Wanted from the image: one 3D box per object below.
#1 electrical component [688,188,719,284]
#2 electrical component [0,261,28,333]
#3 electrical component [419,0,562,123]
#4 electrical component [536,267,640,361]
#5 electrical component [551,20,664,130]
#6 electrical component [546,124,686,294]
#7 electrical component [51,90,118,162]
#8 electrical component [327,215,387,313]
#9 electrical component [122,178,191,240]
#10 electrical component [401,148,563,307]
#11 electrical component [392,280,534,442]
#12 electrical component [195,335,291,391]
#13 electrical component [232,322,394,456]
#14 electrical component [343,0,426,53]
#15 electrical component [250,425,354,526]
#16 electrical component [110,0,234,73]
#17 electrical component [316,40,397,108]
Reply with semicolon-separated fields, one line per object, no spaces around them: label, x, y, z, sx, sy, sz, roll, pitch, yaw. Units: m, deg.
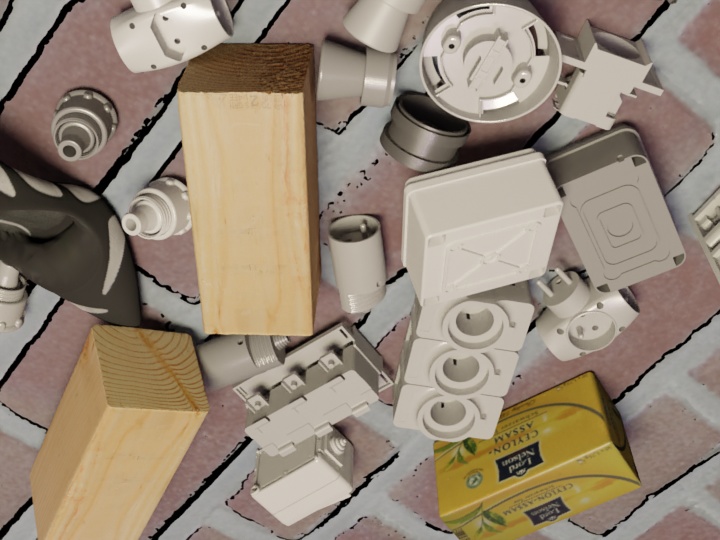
electrical component;0.362;0.008;0.851;0.186;0.105;0.060;29;119;-17
electrical component;-0.301;0.018;0.903;0.048;0.048;0.062;19;115;-12
electrical component;0.091;-0.154;0.771;0.099;0.064;0.099;0;124;0
electrical component;0.180;0.028;0.903;0.077;0.044;0.079;-37;116;22
electrical component;0.176;-0.141;0.792;0.081;0.042;0.063;17;126;-10
electrical component;0.199;-0.048;0.844;0.078;0.057;0.113;-23;121;15
electrical component;-0.211;-0.103;0.809;0.048;0.062;0.048;0;124;1
electrical component;0.000;0.000;0.887;0.043;0.043;0.081;-6;124;4
electrical component;-0.162;-0.044;0.845;0.048;0.062;0.048;8;111;22
electrical component;0.090;-0.031;0.822;0.109;0.056;0.108;-15;150;-8
electrical component;0.085;0.070;0.922;0.089;0.061;0.150;9;123;-5
electrical component;-0.098;0.072;0.936;0.081;0.043;0.043;-21;121;14
electrical component;-0.042;0.109;0.948;0.121;0.063;0.078;-31;118;19
electrical component;0.020;-0.189;0.760;0.045;0.045;0.055;24;121;-15
electrical component;-0.045;0.185;1.000;0.096;0.061;0.061;-32;118;20
electrical component;-0.141;-0.188;0.763;0.077;0.043;0.079;-18;122;12
electrical component;-0.003;-0.144;0.790;0.055;0.045;0.045;6;124;-4
